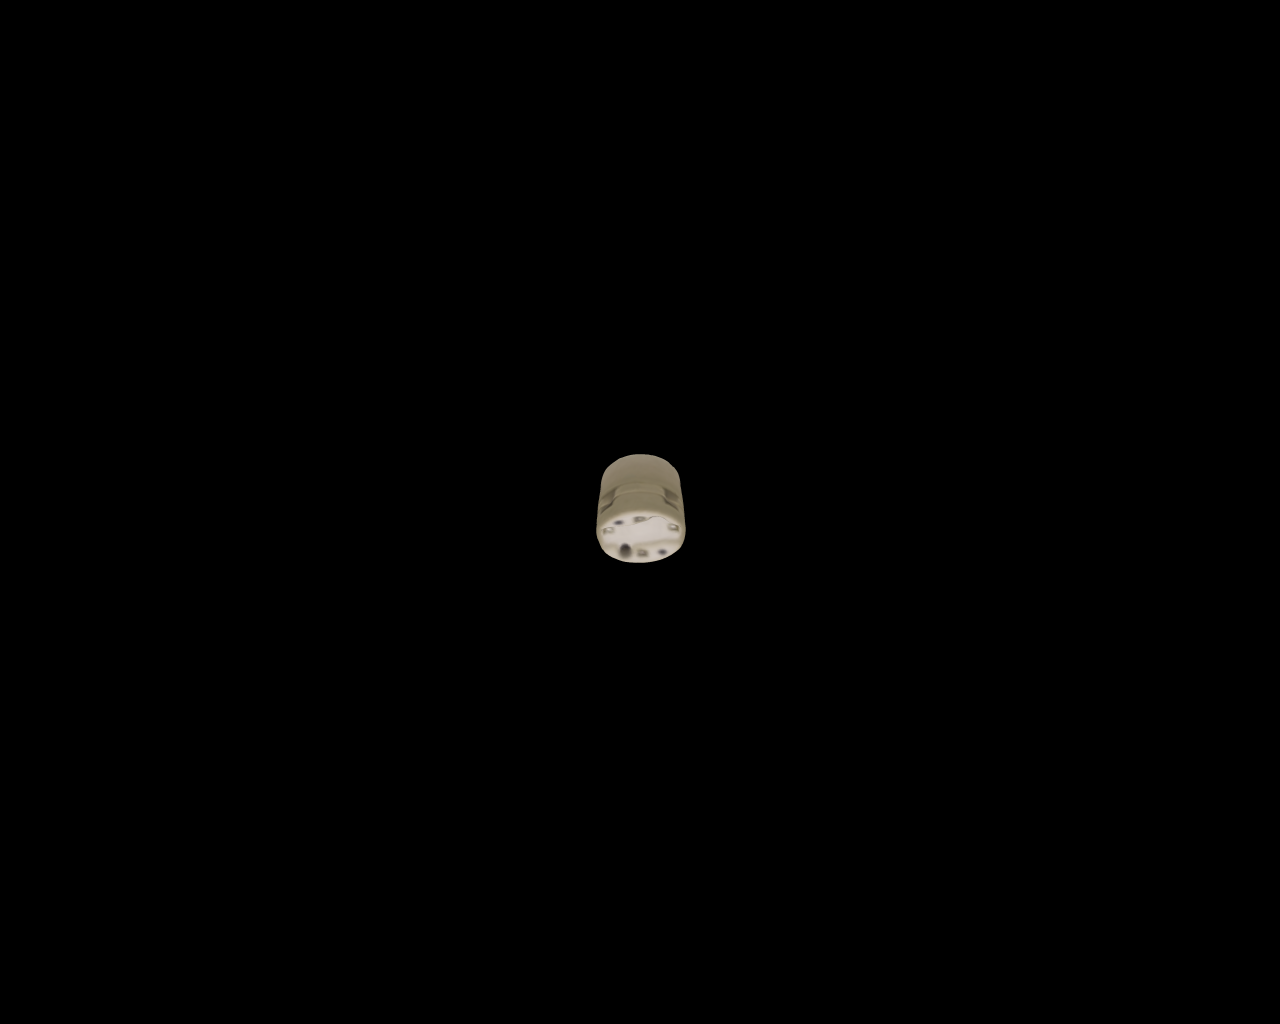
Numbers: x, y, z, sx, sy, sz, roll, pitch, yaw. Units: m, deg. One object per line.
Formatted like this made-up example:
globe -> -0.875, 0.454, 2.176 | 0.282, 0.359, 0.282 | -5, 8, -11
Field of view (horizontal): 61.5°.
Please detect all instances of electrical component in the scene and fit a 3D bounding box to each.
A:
electrical component -> 0.001, -0.003, 0.650 | 0.055, 0.047, 0.055 | 0, -38, 0
